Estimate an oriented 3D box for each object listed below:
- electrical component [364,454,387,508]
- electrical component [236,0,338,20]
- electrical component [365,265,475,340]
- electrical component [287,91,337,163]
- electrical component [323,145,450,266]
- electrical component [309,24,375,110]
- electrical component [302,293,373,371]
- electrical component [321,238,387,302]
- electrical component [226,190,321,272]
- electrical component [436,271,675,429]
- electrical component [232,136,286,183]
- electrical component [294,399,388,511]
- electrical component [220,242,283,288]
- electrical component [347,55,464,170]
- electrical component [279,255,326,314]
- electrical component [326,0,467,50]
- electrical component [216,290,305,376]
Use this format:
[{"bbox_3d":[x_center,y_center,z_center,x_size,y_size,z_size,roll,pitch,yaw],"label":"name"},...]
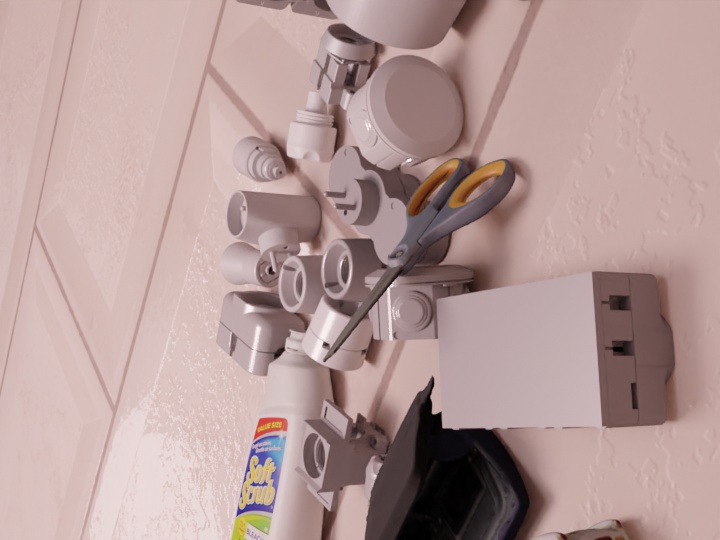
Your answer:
[{"bbox_3d":[0.020,0.180,0.857,0.035,0.035,0.061,23,109,56],"label":"electrical component"},{"bbox_3d":[-0.021,-0.283,0.888,0.186,0.105,0.060,-36,58,51],"label":"electrical component"},{"bbox_3d":[0.044,0.023,0.788,0.080,0.080,0.051,-1,93,58],"label":"electrical component"},{"bbox_3d":[-0.042,-0.129,0.968,0.043,0.043,0.062,21,104,56],"label":"electrical component"},{"bbox_3d":[0.007,-0.053,0.857,0.138,0.074,0.052,52,130,46],"label":"electrical component"},{"bbox_3d":[-0.014,-0.178,0.927,0.066,0.048,0.055,57,141,43],"label":"electrical component"},{"bbox_3d":[-0.016,0.050,0.905,0.055,0.055,0.047,46,122,49],"label":"electrical component"},{"bbox_3d":[0.000,0.000,0.889,0.055,0.047,0.055,-6,83,58],"label":"electrical component"},{"bbox_3d":[-0.076,-0.033,0.984,0.044,0.077,0.079,-43,53,48],"label":"electrical component"},{"bbox_3d":[0.119,0.055,0.682,0.150,0.062,0.089,-14,76,57],"label":"electrical component"},{"bbox_3d":[-0.095,-0.105,1.053,0.078,0.040,0.040,33,115,54],"label":"electrical component"},{"bbox_3d":[-0.014,0.151,0.885,0.042,0.064,0.081,32,115,56],"label":"electrical component"},{"bbox_3d":[-0.103,-0.003,1.060,0.065,0.044,0.044,11,97,53],"label":"electrical component"},{"bbox_3d":[0.034,-0.117,0.815,0.051,0.080,0.080,-26,66,60],"label":"electrical component"},{"bbox_3d":[-0.040,0.013,0.952,0.055,0.047,0.055,-6,83,58],"label":"electrical component"},{"bbox_3d":[0.026,-0.210,0.812,0.108,0.108,0.060,65,145,36],"label":"electrical component"},{"bbox_3d":[-0.095,0.056,1.029,0.095,0.054,0.059,32,114,54],"label":"electrical component"}]
